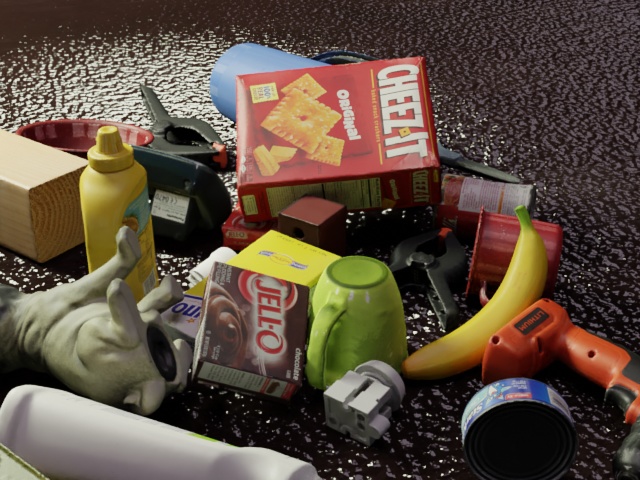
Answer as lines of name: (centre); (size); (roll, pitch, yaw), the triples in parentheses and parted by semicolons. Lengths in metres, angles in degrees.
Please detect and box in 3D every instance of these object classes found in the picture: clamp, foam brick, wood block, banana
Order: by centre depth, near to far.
banana: (0.152, 0.063, 0.963); (0.069, 0.037, 0.197); (37, 71, 5)
clamp: (0.090, 0.034, 1.067); (0.120, 0.039, 0.171); (13, 27, 10)
foam brick: (-0.007, 0.001, 1.085); (0.053, 0.078, 0.051); (18, 36, 30)
wood block: (-0.349, -0.058, 1.180); (0.206, 0.090, 0.090); (19, 34, 32)
clamp: (-0.211, -0.128, 1.360); (0.210, 0.036, 0.164); (25, 47, 32)

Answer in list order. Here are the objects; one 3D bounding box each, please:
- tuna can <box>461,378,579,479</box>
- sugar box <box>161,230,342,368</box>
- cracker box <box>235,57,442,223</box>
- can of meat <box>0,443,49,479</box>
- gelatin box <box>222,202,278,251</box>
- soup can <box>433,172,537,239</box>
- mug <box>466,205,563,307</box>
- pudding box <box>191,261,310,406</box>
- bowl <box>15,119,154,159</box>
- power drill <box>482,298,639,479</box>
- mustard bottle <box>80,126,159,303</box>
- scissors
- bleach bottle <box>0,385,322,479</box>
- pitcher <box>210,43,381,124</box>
tuna can: (0.151, 0.148, 0.811); (0.086, 0.086, 0.033); (2, 27, 3)
sugar box: (-0.065, 0.058, 1.003); (0.093, 0.048, 0.175); (20, 37, 31)
cracker box: (0.017, -0.111, 1.151); (0.214, 0.072, 0.164); (-6, 54, 4)
can of meat: (-0.223, 0.194, 0.728); (0.102, 0.084, 0.057); (23, 37, 35)
gelatin box: (-0.060, -0.019, 1.169); (0.073, 0.030, 0.089); (7, 30, 12)
soup can: (0.179, -0.033, 1.157); (0.102, 0.068, 0.068); (9, 30, 15)
mug: (0.188, 0.027, 1.035); (0.081, 0.093, 0.117); (10, 46, 8)
pudding box: (-0.058, 0.078, 0.910); (0.090, 0.039, 0.113); (15, 47, -11)
bowl: (-0.279, -0.101, 1.268); (0.162, 0.055, 0.162); (4, 19, -1)
power drill: (0.232, 0.125, 0.884); (0.188, 0.057, 0.184); (25, 34, 32)
mustard bottle: (-0.188, -0.015, 0.994); (0.058, 0.192, 0.096); (6, 29, 10)
scissors: (0.147, -0.098, 1.329); (0.096, 0.016, 0.202); (-19, 34, -27)
bleach bottle: (-0.104, 0.165, 0.776); (0.251, 0.068, 0.102); (10, -8, 16)
pitcher: (-0.029, -0.182, 1.363); (0.148, 0.145, 0.243); (0, 20, -39)
